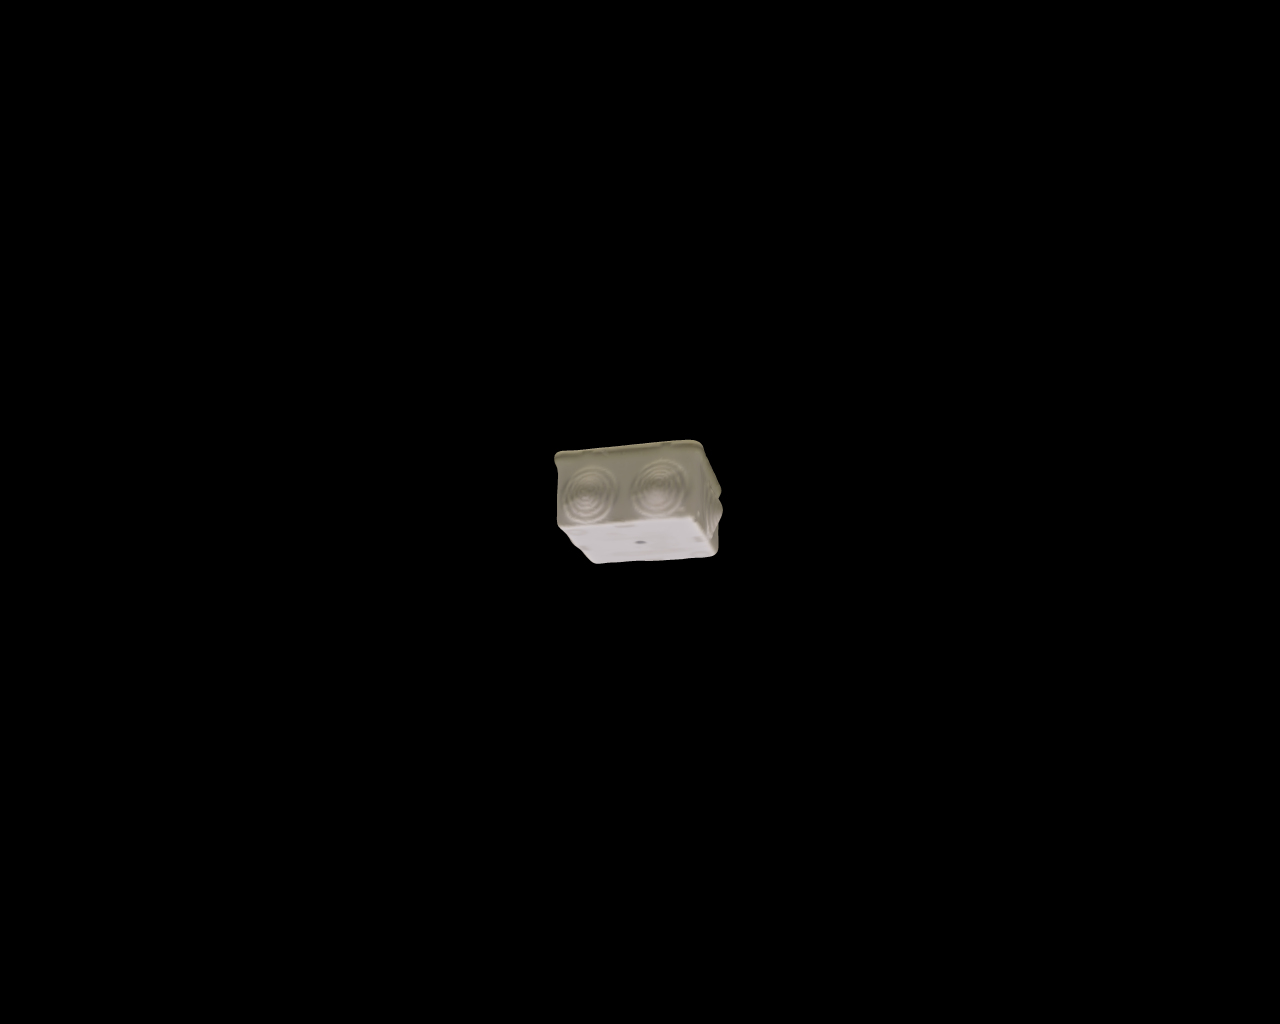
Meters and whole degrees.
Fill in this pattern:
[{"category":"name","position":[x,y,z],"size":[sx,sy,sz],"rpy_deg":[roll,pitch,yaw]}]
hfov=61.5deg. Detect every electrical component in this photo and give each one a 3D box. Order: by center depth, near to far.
[{"category":"electrical component","position":[0.001,-0.003,0.650],"size":[0.100,0.048,0.099],"rpy_deg":[-4,-19,12]}]
